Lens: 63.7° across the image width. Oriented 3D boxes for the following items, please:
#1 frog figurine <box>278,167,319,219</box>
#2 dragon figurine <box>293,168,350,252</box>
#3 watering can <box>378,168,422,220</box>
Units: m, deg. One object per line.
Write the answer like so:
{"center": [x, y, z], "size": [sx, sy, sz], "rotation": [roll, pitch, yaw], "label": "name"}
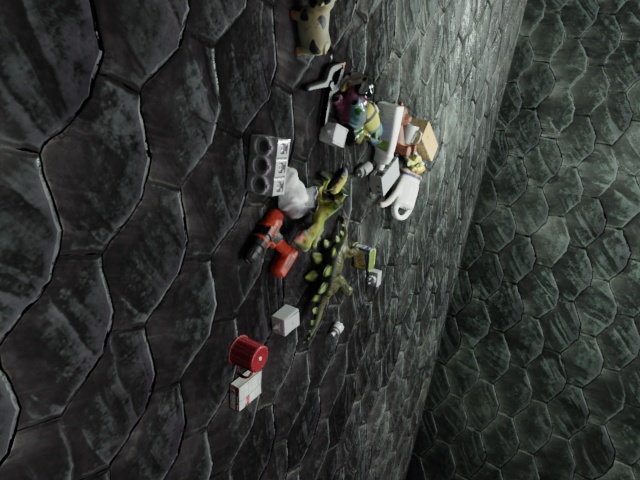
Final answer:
{"center": [-0.090, -0.141, 1.484], "size": [0.158, 0.140, 0.121], "rotation": [33, -39, -24], "label": "frog figurine"}
{"center": [0.005, -0.085, 1.681], "size": [0.122, 0.238, 0.417], "rotation": [27, 26, 6], "label": "dragon figurine"}
{"center": [0.345, -0.202, 2.194], "size": [0.104, 0.224, 0.346], "rotation": [14, 0, 28], "label": "watering can"}
